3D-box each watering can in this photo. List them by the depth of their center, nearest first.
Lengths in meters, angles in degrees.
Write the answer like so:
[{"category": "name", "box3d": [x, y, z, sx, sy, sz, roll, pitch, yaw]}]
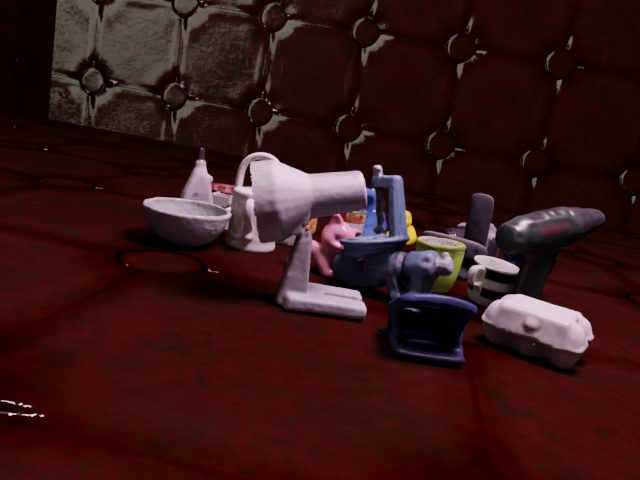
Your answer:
[{"category": "watering can", "box3d": [-0.129, -0.081, 1.158, 0.101, 0.194, 0.172, 6, 13, -21]}]

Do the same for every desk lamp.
[{"category": "desk lamp", "box3d": [-0.017, -0.007, 0.857, 0.203, 0.213, 0.118, 9, 12, -6]}]

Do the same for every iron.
[{"category": "iron", "box3d": [0.087, -0.063, 1.387, 0.118, 0.141, 0.259, 15, 13, 22]}]

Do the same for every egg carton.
[{"category": "egg carton", "box3d": [0.319, 0.131, 0.845, 0.149, 0.069, 0.107, 18, 14, 32]}]

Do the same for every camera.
[{"category": "camera", "box3d": [0.367, -0.004, 1.445, 0.137, 0.101, 0.143, 7, 12, -14]}]

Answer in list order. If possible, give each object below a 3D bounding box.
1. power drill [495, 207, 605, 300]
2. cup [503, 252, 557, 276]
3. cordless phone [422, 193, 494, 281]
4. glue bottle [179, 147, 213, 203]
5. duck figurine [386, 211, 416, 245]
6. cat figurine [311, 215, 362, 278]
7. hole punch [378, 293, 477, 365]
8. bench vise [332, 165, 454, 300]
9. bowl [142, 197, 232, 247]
[{"category": "power drill", "box3d": [0.388, 0.041, 0.989, 0.230, 0.208, 0.075, 3, 14, -31]}, {"category": "cup", "box3d": [0.421, 0.065, 1.181, 0.118, 0.095, 0.091, 5, 13, -21]}, {"category": "cordless phone", "box3d": [0.300, -0.018, 1.246, 0.147, 0.185, 0.094, 15, 13, 24]}, {"category": "glue bottle", "box3d": [-0.269, -0.119, 1.266, 0.078, 0.173, 0.037, 1, 15, -37]}, {"category": "duck figurine", "box3d": [0.218, -0.036, 1.502, 0.077, 0.086, 0.105, 19, 15, 37]}, {"category": "cat figurine", "box3d": [0.010, 0.004, 1.063, 0.127, 0.118, 0.067, 11, 12, 3]}, {"category": "hole punch", "box3d": [0.142, 0.105, 0.766, 0.108, 0.091, 0.101, 9, 12, -5]}, {"category": "bench vise", "box3d": [0.132, -0.008, 0.972, 0.207, 0.220, 0.122, 13, 12, 14]}, {"category": "bowl", "box3d": [-0.256, -0.029, 1.096, 0.167, 0.075, 0.167, 10, 12, -2]}]
